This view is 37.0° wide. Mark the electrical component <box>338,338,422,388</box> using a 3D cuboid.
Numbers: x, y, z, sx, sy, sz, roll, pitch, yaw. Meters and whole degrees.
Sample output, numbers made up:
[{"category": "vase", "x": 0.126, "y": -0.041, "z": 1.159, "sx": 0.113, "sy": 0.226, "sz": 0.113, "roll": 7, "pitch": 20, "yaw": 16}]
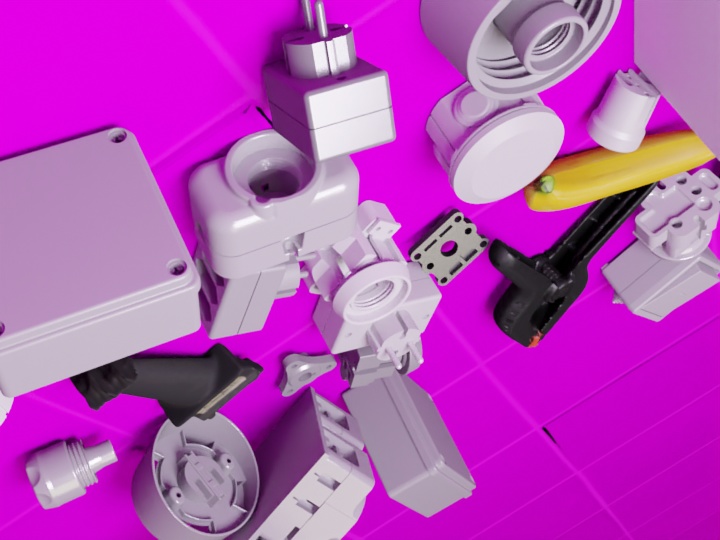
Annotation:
[{"category": "electrical component", "x": 0.016, "y": 0.063, "z": 0.860, "sx": 0.055, "sy": 0.048, "sz": 0.066, "roll": -8, "pitch": 144, "yaw": -19}]

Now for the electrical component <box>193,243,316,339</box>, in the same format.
[{"category": "electrical component", "x": -0.064, "y": 0.002, "z": 0.697, "sx": 0.077, "sy": 0.047, "sz": 0.065, "roll": -10, "pitch": 144, "yaw": -31}]

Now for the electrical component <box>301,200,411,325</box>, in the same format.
[{"category": "electrical component", "x": 0.000, "y": 0.000, "z": 0.740, "sx": 0.058, "sy": 0.057, "sz": 0.078, "roll": 11, "pitch": 131, "yaw": -48}]

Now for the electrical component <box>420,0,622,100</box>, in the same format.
[{"category": "electrical component", "x": 0.095, "y": -0.144, "z": 0.604, "sx": 0.108, "sy": 0.060, "sz": 0.108, "roll": -21, "pitch": 149, "yaw": -14}]

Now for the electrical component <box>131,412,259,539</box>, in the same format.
[{"category": "electrical component", "x": -0.128, "y": 0.165, "z": 0.841, "sx": 0.099, "sy": 0.099, "sz": 0.064, "roll": 0, "pitch": 145, "yaw": -41}]

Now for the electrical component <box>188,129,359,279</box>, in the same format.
[{"category": "electrical component", "x": -0.050, "y": -0.043, "z": 0.637, "sx": 0.095, "sy": 0.053, "sz": 0.059, "roll": -21, "pitch": 149, "yaw": -16}]

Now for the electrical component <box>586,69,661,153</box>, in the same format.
[{"category": "electrical component", "x": 0.186, "y": -0.112, "z": 0.752, "sx": 0.040, "sy": 0.040, "sz": 0.046, "roll": -10, "pitch": 138, "yaw": -30}]

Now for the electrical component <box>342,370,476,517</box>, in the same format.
[{"category": "electrical component", "x": 0.044, "y": 0.153, "z": 0.955, "sx": 0.056, "sy": 0.108, "sz": 0.109, "roll": -32, "pitch": 150, "yaw": 8}]

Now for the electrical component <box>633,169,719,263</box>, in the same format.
[{"category": "electrical component", "x": 0.268, "y": -0.042, "z": 0.907, "sx": 0.078, "sy": 0.058, "sz": 0.057, "roll": -35, "pitch": 150, "yaw": -7}]

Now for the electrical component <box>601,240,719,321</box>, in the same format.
[{"category": "electrical component", "x": 0.272, "y": 0.006, "z": 0.979, "sx": 0.096, "sy": 0.061, "sz": 0.062, "roll": -44, "pitch": 147, "yaw": 22}]

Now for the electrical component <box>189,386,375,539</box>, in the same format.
[{"category": "electrical component", "x": -0.070, "y": 0.203, "z": 0.887, "sx": 0.060, "sy": 0.105, "sz": 0.186, "roll": 36, "pitch": 103, "yaw": -21}]

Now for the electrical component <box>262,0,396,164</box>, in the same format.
[{"category": "electrical component", "x": -0.020, "y": -0.106, "z": 0.566, "sx": 0.047, "sy": 0.066, "sz": 0.076, "roll": -19, "pitch": 119, "yaw": -18}]

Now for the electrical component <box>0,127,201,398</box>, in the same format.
[{"category": "electrical component", "x": -0.150, "y": -0.006, "z": 0.552, "sx": 0.109, "sy": 0.108, "sz": 0.056, "roll": -20, "pitch": 151, "yaw": -17}]

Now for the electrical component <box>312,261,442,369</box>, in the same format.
[{"category": "electrical component", "x": 0.021, "y": 0.041, "z": 0.800, "sx": 0.083, "sy": 0.075, "sz": 0.047, "roll": -12, "pitch": 145, "yaw": -29}]

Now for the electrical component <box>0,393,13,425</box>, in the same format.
[{"category": "electrical component", "x": -0.239, "y": 0.062, "z": 0.606, "sx": 0.080, "sy": 0.080, "sz": 0.051, "roll": -25, "pitch": 155, "yaw": -9}]

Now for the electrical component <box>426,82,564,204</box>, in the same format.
[{"category": "electrical component", "x": 0.086, "y": -0.085, "z": 0.693, "sx": 0.080, "sy": 0.051, "sz": 0.080, "roll": -22, "pitch": 149, "yaw": -14}]

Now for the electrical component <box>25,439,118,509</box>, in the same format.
[{"category": "electrical component", "x": -0.210, "y": 0.145, "z": 0.788, "sx": 0.062, "sy": 0.043, "sz": 0.043, "roll": -23, "pitch": 149, "yaw": -14}]

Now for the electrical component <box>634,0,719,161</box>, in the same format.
[{"category": "electrical component", "x": 0.219, "y": -0.161, "z": 0.640, "sx": 0.060, "sy": 0.105, "sz": 0.186, "roll": -29, "pitch": 150, "yaw": -2}]
